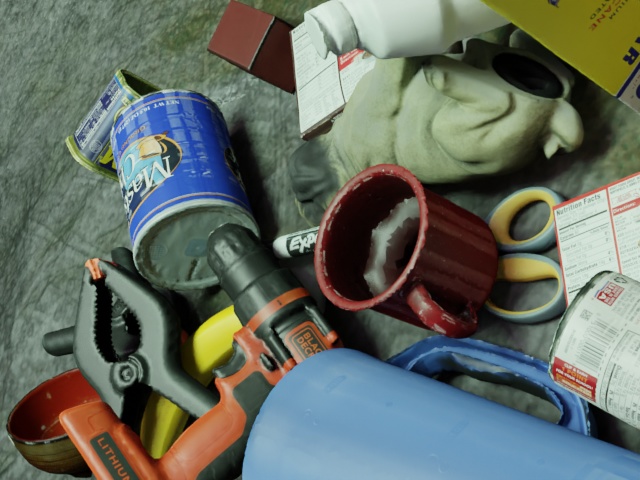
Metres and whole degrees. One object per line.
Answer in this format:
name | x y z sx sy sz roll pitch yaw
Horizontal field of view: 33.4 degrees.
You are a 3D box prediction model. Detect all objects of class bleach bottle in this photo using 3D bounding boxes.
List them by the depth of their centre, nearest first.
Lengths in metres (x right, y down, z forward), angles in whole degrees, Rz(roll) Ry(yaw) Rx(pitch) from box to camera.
bleach bottle | 0.105 -0.172 0.627 0.250 0.068 0.103 -25 46 -10

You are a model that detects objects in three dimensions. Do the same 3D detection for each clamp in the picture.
clamp | -0.148 0.115 0.837 0.165 0.036 0.210 -34 70 13
clamp | -0.166 0.061 0.948 0.172 0.039 0.120 7 63 40

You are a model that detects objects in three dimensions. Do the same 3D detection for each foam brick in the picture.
foam brick | -0.051 -0.167 0.917 0.078 0.052 0.051 34 99 50

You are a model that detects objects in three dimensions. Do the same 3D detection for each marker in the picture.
marker | -0.005 0.001 0.749 0.121 0.020 0.020 -13 63 40

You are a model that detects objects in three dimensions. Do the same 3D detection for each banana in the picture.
banana | -0.095 0.113 0.856 0.070 0.037 0.198 39 105 27

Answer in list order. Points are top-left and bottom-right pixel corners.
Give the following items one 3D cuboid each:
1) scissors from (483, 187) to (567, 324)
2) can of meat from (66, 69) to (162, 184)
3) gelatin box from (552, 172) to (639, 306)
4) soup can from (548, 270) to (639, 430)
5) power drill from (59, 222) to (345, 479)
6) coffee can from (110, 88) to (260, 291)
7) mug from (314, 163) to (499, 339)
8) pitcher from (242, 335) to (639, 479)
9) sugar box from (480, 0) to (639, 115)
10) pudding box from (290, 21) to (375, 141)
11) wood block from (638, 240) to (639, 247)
scissors | 0.089 0.006 0.711 0.202 0.016 0.096 11 79 50
can of meat | -0.165 -0.097 0.976 0.084 0.101 0.057 -52 42 15
gelatin box | 0.174 0.010 0.603 0.073 0.030 0.089 -26 56 40
soup can | 0.173 0.065 0.528 0.102 0.068 0.068 28 95 33
power drill | -0.075 0.097 0.715 0.187 0.057 0.184 -33 70 -13
coffee can | -0.115 -0.043 0.894 0.103 0.102 0.140 -43 45 26
mug | 0.061 0.017 0.658 0.093 0.081 0.117 -51 42 19
pitcher | 0.087 0.138 0.579 0.243 0.144 0.149 10 93 46
sugar box | 0.156 -0.138 0.577 0.093 0.176 0.048 -52 41 19
pudding box | 0.022 -0.138 0.835 0.090 0.039 0.113 -31 50 37
wood block | 0.246 -0.058 0.488 0.090 0.090 0.206 35 101 25
